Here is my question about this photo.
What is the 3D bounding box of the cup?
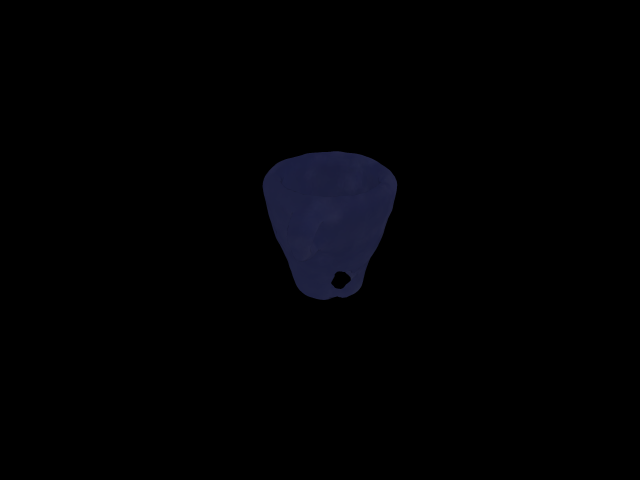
[{"bbox_3d":[0.004,0.001,0.400,0.091,0.095,0.118,8,31,13],"label":"cup"}]
